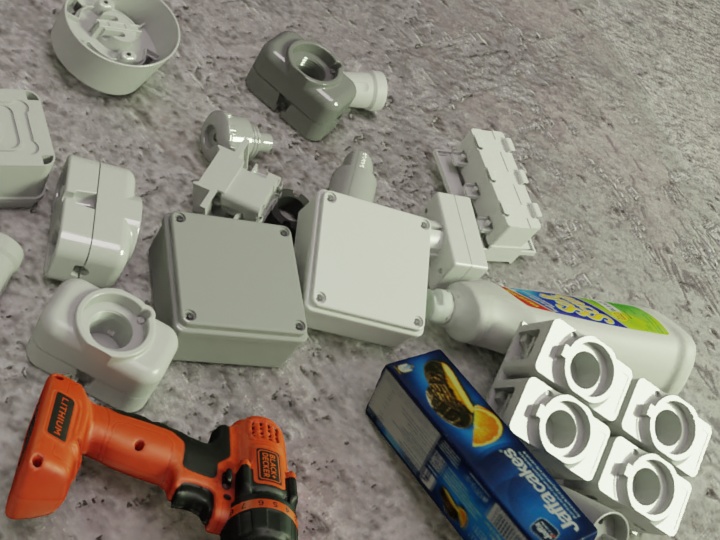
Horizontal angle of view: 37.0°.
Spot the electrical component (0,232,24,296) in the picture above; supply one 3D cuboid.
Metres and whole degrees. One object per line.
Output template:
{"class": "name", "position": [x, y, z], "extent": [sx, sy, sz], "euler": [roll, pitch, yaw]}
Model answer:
{"class": "electrical component", "position": [-0.270, 0.000, 0.775], "extent": [0.040, 0.040, 0.046], "euler": [24, 53, -14]}

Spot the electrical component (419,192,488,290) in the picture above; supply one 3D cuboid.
{"class": "electrical component", "position": [0.068, -0.027, 0.997], "extent": [0.076, 0.047, 0.083], "euler": [8, 53, -26]}

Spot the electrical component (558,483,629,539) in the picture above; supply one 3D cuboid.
{"class": "electrical component", "position": [0.164, 0.217, 0.859], "extent": [0.043, 0.077, 0.079], "euler": [31, 82, -31]}

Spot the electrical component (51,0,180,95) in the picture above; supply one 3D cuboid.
{"class": "electrical component", "position": [-0.216, -0.205, 0.942], "extent": [0.099, 0.064, 0.099], "euler": [27, 42, -27]}

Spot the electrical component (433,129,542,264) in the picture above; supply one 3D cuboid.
{"class": "electrical component", "position": [0.129, -0.075, 1.060], "extent": [0.079, 0.063, 0.121], "euler": [2, 56, -30]}

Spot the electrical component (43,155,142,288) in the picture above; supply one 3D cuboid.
{"class": "electrical component", "position": [-0.205, -0.036, 0.831], "extent": [0.059, 0.053, 0.095], "euler": [14, 51, -23]}

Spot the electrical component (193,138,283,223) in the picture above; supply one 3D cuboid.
{"class": "electrical component", "position": [-0.103, -0.065, 0.910], "extent": [0.064, 0.042, 0.081], "euler": [24, 59, 5]}

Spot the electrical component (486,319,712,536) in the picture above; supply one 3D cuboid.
{"class": "electrical component", "position": [0.201, 0.133, 0.902], "extent": [0.186, 0.060, 0.105], "euler": [34, 69, -18]}

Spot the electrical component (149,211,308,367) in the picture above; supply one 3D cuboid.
{"class": "electrical component", "position": [-0.106, 0.016, 0.851], "extent": [0.109, 0.056, 0.108], "euler": [7, 54, -28]}

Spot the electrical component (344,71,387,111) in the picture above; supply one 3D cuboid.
{"class": "electrical component", "position": [-0.001, -0.180, 1.078], "extent": [0.046, 0.040, 0.040], "euler": [-1, 57, -26]}

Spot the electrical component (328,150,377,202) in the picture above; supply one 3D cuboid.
{"class": "electrical component", "position": [-0.007, -0.074, 0.990], "extent": [0.043, 0.043, 0.081], "euler": [25, 47, -13]}

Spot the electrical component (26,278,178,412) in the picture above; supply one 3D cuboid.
{"class": "electrical component", "position": [-0.184, 0.052, 0.774], "extent": [0.095, 0.059, 0.053], "euler": [30, 46, -9]}

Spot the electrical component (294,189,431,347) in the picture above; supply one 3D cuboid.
{"class": "electrical component", "position": [0.000, 0.000, 0.913], "extent": [0.109, 0.056, 0.108], "euler": [15, 66, -22]}

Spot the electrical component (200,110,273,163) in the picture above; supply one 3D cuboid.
{"class": "electrical component", "position": [-0.108, -0.116, 0.960], "extent": [0.062, 0.048, 0.048], "euler": [1, 56, -39]}

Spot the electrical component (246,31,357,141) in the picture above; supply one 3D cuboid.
{"class": "electrical component", "position": [-0.054, -0.179, 1.030], "extent": [0.095, 0.059, 0.053], "euler": [41, 46, 2]}

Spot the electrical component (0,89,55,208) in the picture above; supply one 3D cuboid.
{"class": "electrical component", "position": [-0.297, -0.091, 0.814], "extent": [0.113, 0.057, 0.078], "euler": [-3, 59, -33]}
